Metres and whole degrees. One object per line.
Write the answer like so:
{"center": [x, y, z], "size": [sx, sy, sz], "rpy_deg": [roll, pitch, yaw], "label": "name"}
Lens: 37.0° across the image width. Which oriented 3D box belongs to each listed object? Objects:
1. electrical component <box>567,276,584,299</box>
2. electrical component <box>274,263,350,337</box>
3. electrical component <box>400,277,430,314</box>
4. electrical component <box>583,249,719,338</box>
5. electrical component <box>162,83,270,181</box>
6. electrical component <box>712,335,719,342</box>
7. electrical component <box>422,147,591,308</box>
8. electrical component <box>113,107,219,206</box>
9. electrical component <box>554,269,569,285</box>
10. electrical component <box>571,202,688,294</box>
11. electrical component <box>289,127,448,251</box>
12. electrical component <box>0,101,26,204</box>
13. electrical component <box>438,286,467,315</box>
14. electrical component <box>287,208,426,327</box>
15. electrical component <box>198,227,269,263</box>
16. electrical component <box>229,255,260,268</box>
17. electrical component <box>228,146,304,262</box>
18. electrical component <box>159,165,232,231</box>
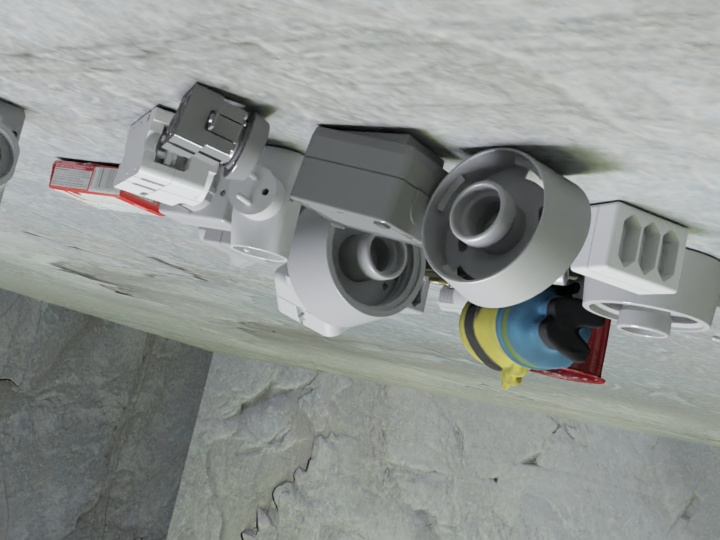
{"center": [0.200, 0.022, 0.984], "size": [0.061, 0.035, 0.035], "rpy_deg": [11, 171, 35], "label": "electrical component"}
{"center": [-0.049, 0.025, 1.203], "size": [0.095, 0.059, 0.054], "rpy_deg": [26, -135, 36], "label": "electrical component"}
{"center": [0.019, 0.014, 1.147], "size": [0.083, 0.047, 0.076], "rpy_deg": [19, 169, -32], "label": "electrical component"}
{"center": [0.227, 0.020, 0.844], "size": [0.108, 0.060, 0.108], "rpy_deg": [13, 171, 2], "label": "electrical component"}
{"center": [-0.092, -0.088, 0.696], "size": [0.055, 0.048, 0.066], "rpy_deg": [24, 168, -18], "label": "electrical component"}
{"center": [0.367, 0.071, 0.998], "size": [0.077, 0.047, 0.065], "rpy_deg": [14, 171, -3], "label": "electrical component"}
{"center": [0.089, -0.025, 0.665], "size": [0.099, 0.099, 0.064], "rpy_deg": [4, 161, 43], "label": "electrical component"}
{"center": [-0.139, -0.080, 0.788], "size": [0.056, 0.050, 0.089], "rpy_deg": [18, 170, -23], "label": "electrical component"}
{"center": [0.143, 0.001, 0.904], "size": [0.062, 0.043, 0.043], "rpy_deg": [7, 169, 25], "label": "electrical component"}
{"center": [0.177, -0.013, 0.756], "size": [0.066, 0.047, 0.077], "rpy_deg": [18, 170, -26], "label": "electrical component"}
{"center": [0.004, -0.058, 0.706], "size": [0.096, 0.061, 0.062], "rpy_deg": [17, 174, 35], "label": "electrical component"}
{"center": [-0.342, -0.103, 0.812], "size": [0.150, 0.089, 0.062], "rpy_deg": [20, 168, -37], "label": "electrical component"}
{"center": [0.116, 0.026, 1.098], "size": [0.081, 0.043, 0.043], "rpy_deg": [5, 168, 42], "label": "electrical component"}
{"center": [0.003, -0.010, 0.850], "size": [0.108, 0.108, 0.060], "rpy_deg": [19, 163, -34], "label": "electrical component"}
{"center": [-0.128, -0.041, 1.021], "size": [0.077, 0.047, 0.066], "rpy_deg": [9, 170, 24], "label": "electrical component"}
{"center": [-0.114, -0.026, 1.106], "size": [0.043, 0.043, 0.081], "rpy_deg": [16, 171, -15], "label": "electrical component"}
{"center": [-0.070, -0.052, 0.776], "size": [0.043, 0.077, 0.079], "rpy_deg": [10, 171, 18], "label": "electrical component"}
{"center": [-0.133, -0.066, 0.877], "size": [0.066, 0.047, 0.077], "rpy_deg": [9, 171, 25], "label": "electrical component"}
